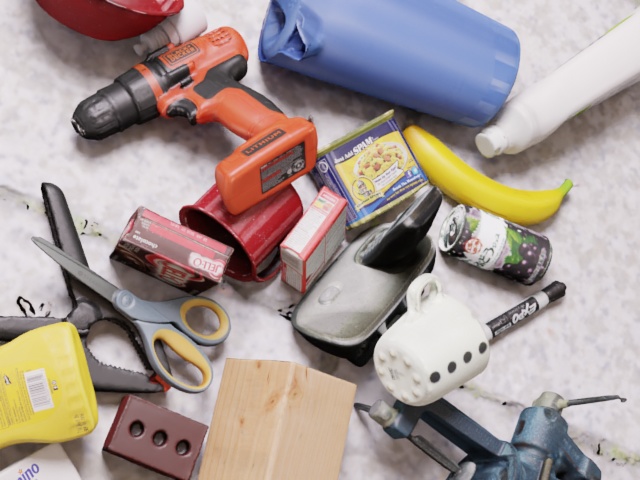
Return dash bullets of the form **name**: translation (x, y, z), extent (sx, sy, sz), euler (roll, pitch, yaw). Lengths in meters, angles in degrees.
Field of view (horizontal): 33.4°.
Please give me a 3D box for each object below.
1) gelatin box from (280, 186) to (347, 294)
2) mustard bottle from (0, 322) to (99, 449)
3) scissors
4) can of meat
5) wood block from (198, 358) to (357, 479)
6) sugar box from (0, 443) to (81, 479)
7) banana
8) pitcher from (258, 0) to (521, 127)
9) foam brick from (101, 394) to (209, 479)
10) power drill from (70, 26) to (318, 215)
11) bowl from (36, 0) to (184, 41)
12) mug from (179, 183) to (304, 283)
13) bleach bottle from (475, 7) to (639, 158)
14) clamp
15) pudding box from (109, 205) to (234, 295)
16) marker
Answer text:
- **gelatin box**: translation (-0.007, 0.001, 1.000), extent (0.030, 0.089, 0.073), euler (32, 70, 12)
- **mustard bottle**: translation (-0.287, 0.136, 0.881), extent (0.191, 0.058, 0.096), euler (-14, 92, -4)
- **scissors**: translation (-0.155, 0.048, 0.945), extent (0.201, 0.016, 0.096), euler (51, 58, -10)
- **can of meat**: translation (0.046, -0.067, 1.050), extent (0.102, 0.058, 0.084), euler (-30, 92, -21)
- **wood block**: translation (-0.047, 0.215, 0.930), extent (0.090, 0.090, 0.206), euler (26, 70, -42)
- **sugar box**: translation (-0.219, 0.267, 0.900), extent (0.093, 0.048, 0.176), euler (-29, 86, -22)
- **banana**: translation (0.171, -0.057, 1.103), extent (0.197, 0.037, 0.069), euler (19, 56, -16)
- **pitcher**: translation (0.070, -0.206, 1.056), extent (0.242, 0.145, 0.149), euler (18, 86, -18)
- **foam brick**: translation (-0.145, 0.175, 0.939), extent (0.078, 0.051, 0.053), euler (24, 73, -13)
- **power drill**: translation (-0.107, -0.106, 0.960), extent (0.184, 0.057, 0.188), euler (-33, 58, -20)
- **bowl**: translation (-0.207, -0.229, 0.970), extent (0.162, 0.162, 0.055), euler (26, 117, -15)
- **mug**: translation (-0.064, -0.013, 0.991), extent (0.081, 0.093, 0.117), euler (-47, 127, -26)
- **bleach bottle**: translation (0.266, -0.159, 1.116), extent (0.250, 0.103, 0.068), euler (-33, 85, -23)
- **clamp**: translation (-0.223, 0.075, 0.939), extent (0.210, 0.036, 0.164), euler (46, 70, -8)
- **pudding box**: translation (-0.133, 0.012, 0.942), extent (0.090, 0.114, 0.039), euler (26, 77, -12)
- **marker**: translation (0.206, 0.073, 1.096), extent (0.121, 0.020, 0.020), euler (-27, 89, -21)
